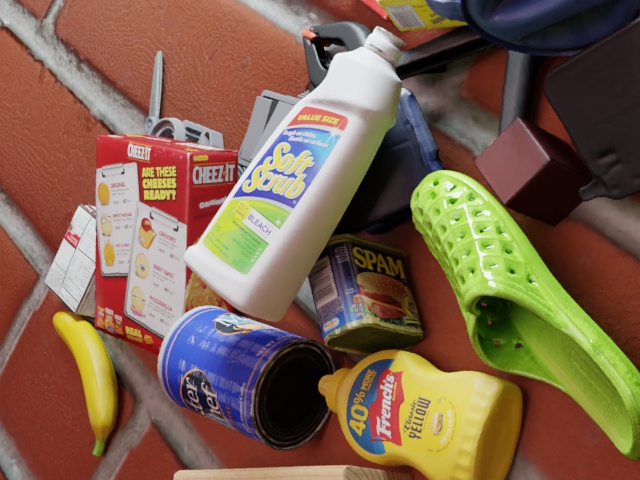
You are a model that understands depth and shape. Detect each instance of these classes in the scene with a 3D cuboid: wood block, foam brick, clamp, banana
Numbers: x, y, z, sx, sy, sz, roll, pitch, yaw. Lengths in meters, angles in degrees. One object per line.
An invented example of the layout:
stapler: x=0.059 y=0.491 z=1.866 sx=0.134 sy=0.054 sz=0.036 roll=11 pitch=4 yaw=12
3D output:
wood block: x=-0.029 y=0.245 z=0.921 sx=0.207 sy=0.090 sz=0.090 roll=-13 pitch=68 yaw=41
foam brick: x=0.170 y=-0.052 z=0.837 sx=0.053 sy=0.078 sz=0.051 roll=-46 pitch=51 yaw=23
clamp: x=0.156 y=-0.178 z=0.908 sx=0.165 sy=0.036 sz=0.210 roll=38 pitch=100 yaw=32
clamp: x=0.045 y=-0.165 z=1.022 sx=0.120 sy=0.039 sz=0.172 roll=-44 pitch=57 yaw=15
banana: x=-0.266 y=0.146 z=1.217 sx=0.070 sy=0.037 sz=0.198 roll=-42 pitch=52 yaw=23

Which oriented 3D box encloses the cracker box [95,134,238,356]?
cracker box: x=-0.159 y=0.005 z=1.096 sx=0.164 sy=0.071 sz=0.214 roll=14 pitch=105 yaw=45

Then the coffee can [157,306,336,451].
coffee can: x=-0.069 y=0.125 z=0.988 sx=0.141 sy=0.102 sz=0.103 roll=14 pitch=86 yaw=45

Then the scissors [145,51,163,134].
scissors: x=-0.209 y=-0.120 z=1.264 sx=0.096 sy=0.016 sz=0.202 roll=-29 pitch=58 yaw=34

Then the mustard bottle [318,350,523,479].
mustard bottle: x=0.071 y=0.142 z=0.882 sx=0.192 sy=0.058 sz=0.096 roll=11 pitch=85 yaw=45

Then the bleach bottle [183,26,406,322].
bleach bottle: x=-0.011 y=-0.062 z=0.880 sx=0.103 sy=0.068 sz=0.251 roll=37 pitch=100 yaw=40

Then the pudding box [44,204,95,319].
pudding box: x=-0.273 y=0.025 z=1.263 sx=0.090 sy=0.039 sz=0.113 roll=34 pitch=102 yaw=44

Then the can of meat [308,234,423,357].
can of meat: x=0.038 y=0.050 z=0.913 sx=0.058 sy=0.101 sz=0.084 roll=-32 pitch=59 yaw=33

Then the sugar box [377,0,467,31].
sugar box: x=0.129 y=-0.264 z=0.928 sx=0.094 sy=0.048 sz=0.176 roll=9 pitch=61 yaw=50

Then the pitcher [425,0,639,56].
pitcher: x=0.174 y=-0.275 z=0.826 sx=0.145 sy=0.149 sz=0.243 roll=141 pitch=140 yaw=-63

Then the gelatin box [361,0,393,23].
gelatin box: x=0.067 y=-0.258 z=1.034 sx=0.073 sy=0.030 sz=0.089 roll=-55 pitch=47 yaw=16

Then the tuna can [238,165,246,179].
tuna can: x=-0.094 y=-0.042 z=1.115 sx=0.086 sy=0.033 sz=0.086 roll=-16 pitch=66 yaw=40
